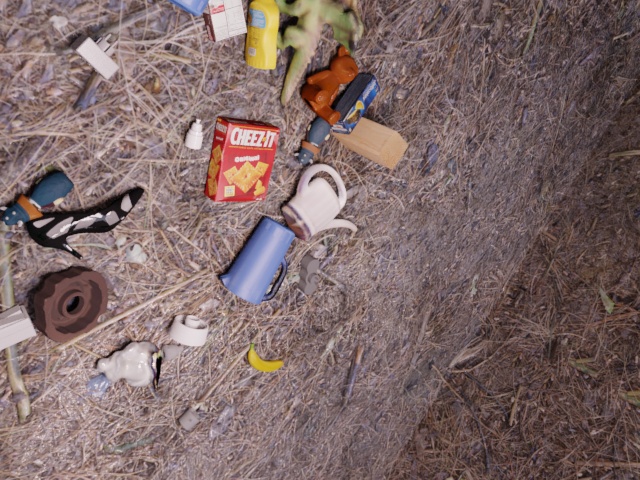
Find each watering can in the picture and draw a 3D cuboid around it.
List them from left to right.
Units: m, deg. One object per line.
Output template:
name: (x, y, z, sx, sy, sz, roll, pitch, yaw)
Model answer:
watering can: (0.005, -0.082, 1.620, 0.226, 0.105, 0.340, -42, 135, -14)

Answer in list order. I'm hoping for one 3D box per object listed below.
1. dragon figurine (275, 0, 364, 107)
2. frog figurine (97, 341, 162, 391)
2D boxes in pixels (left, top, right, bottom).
dragon figurine: (0.001, -0.510, 1.264, 0.123, 0.245, 0.403, -17, 123, -40)
frog figurine: (-0.523, 0.344, 1.418, 0.159, 0.126, 0.134, 3, 128, -4)
